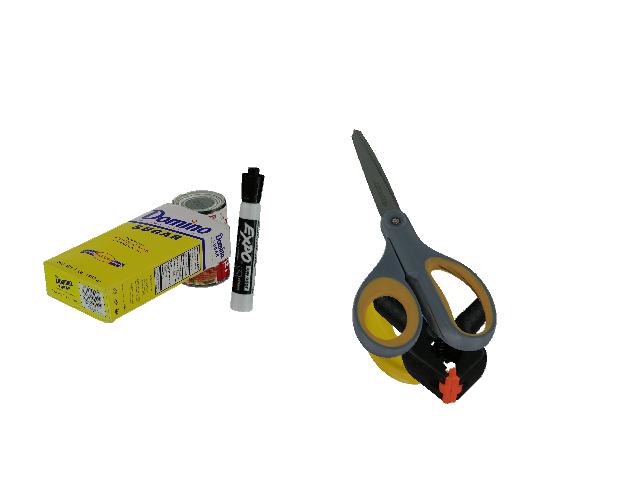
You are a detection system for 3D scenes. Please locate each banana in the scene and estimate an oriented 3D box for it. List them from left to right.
[{"bbox_3d":[0.082,0.115,1.222,0.069,0.037,0.198,6,23,-23],"label":"banana"}]

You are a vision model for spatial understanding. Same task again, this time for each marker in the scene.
[{"bbox_3d":[-0.061,-0.001,0.889,0.020,0.121,0.020,6,12,-1],"label":"marker"}]

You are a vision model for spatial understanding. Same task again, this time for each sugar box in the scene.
[{"bbox_3d":[-0.183,0.018,1.089,0.093,0.048,0.175,20,36,32],"label":"sugar box"}]

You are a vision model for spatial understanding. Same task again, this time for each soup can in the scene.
[{"bbox_3d":[-0.147,-0.003,1.313,0.068,0.102,0.068,0,26,0],"label":"soup can"}]

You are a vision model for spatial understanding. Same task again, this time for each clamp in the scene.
[{"bbox_3d":[0.124,0.094,1.018,0.120,0.039,0.171,-7,31,-7],"label":"clamp"}]

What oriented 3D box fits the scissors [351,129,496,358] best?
[{"bbox_3d":[0.036,0.003,0.698,0.096,0.016,0.202,-24,52,-18],"label":"scissors"}]
